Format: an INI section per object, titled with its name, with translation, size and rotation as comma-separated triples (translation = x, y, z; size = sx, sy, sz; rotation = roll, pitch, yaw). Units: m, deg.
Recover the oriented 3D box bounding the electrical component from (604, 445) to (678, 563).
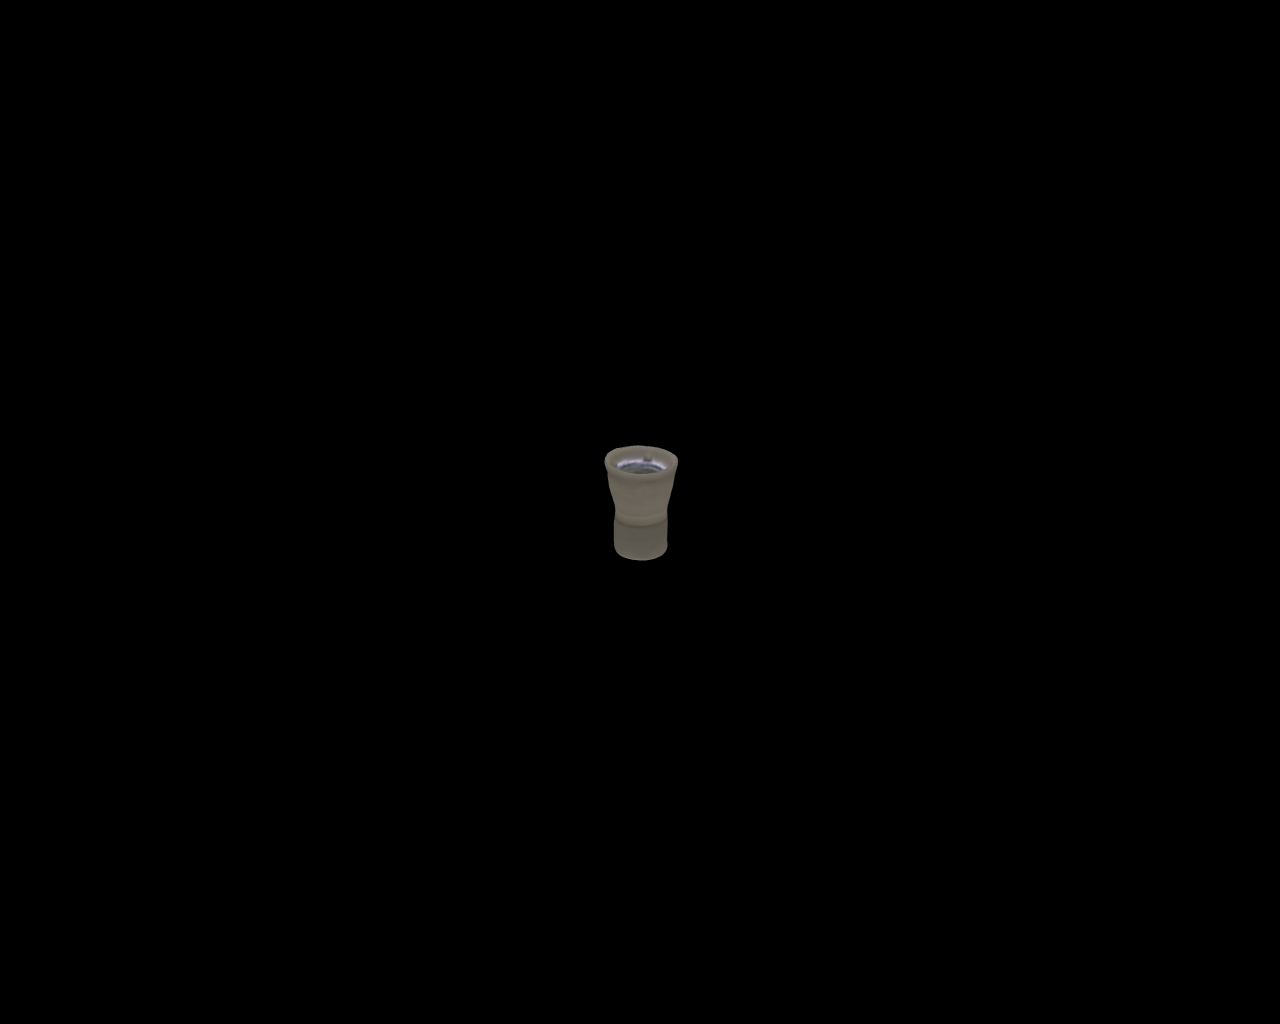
[electrical component]
translation = 0.001, -0.003, 0.650
size = 0.044, 0.065, 0.044
rotation = 0, 25, 0
